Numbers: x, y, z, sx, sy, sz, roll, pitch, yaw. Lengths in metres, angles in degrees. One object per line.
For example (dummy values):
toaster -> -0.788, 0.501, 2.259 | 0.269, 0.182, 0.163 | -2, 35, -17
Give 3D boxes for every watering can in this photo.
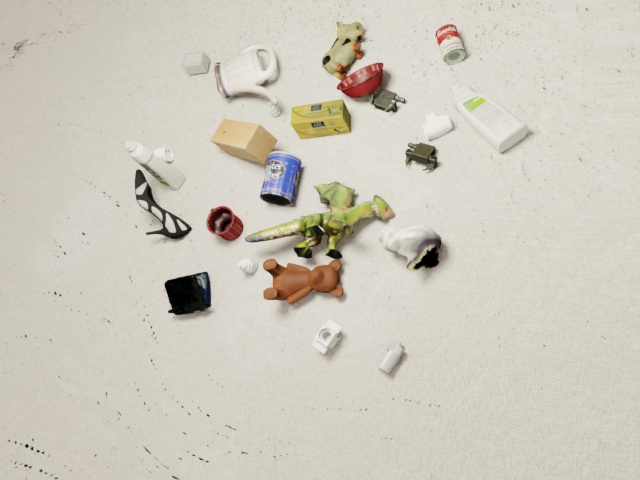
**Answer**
watering can -> -0.247, -0.545, 1.739 | 0.223, 0.102, 0.356 | -19, 52, 11

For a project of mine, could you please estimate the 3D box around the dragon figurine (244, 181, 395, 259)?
dragon figurine -> 0.004, -0.074, 1.473 | 0.410, 0.119, 0.249 | 4, 45, 14

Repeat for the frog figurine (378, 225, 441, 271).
frog figurine -> 0.235, -0.002, 1.359 | 0.138, 0.119, 0.162 | -21, 49, -26
